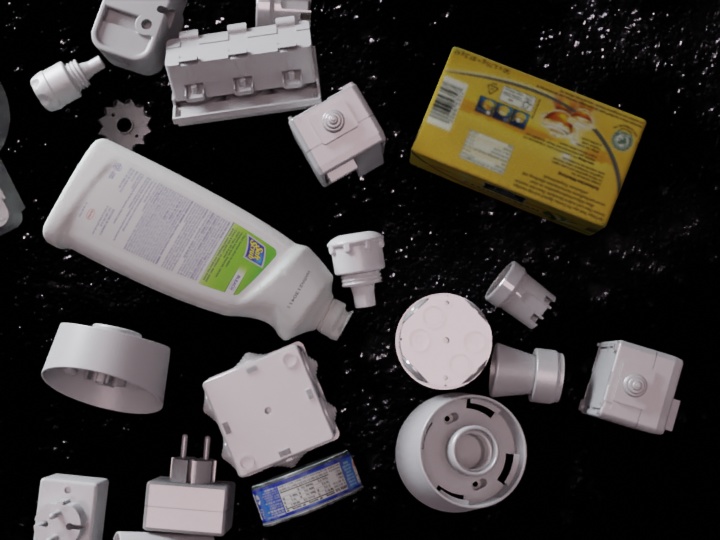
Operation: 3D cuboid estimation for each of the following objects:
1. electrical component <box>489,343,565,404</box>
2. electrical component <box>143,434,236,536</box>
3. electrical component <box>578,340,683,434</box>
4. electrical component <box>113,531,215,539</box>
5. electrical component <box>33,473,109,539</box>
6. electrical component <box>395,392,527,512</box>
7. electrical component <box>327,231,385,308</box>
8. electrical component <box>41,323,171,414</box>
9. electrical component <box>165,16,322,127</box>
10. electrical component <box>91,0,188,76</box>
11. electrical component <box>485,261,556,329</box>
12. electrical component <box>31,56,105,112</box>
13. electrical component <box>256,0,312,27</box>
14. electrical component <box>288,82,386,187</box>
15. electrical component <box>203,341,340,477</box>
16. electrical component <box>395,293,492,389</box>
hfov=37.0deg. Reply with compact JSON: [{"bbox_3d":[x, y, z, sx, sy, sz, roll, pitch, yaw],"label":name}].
[{"bbox_3d":[0.136,0.085,0.881,0.055,0.045,0.045,7,85,1],"label":"electrical component"},{"bbox_3d":[-0.137,0.173,0.878,0.066,0.047,0.076,4,85,2],"label":"electrical component"},{"bbox_3d":[0.219,0.094,0.852,0.061,0.096,0.061,17,86,3],"label":"electrical component"},{"bbox_3d":[-0.163,0.248,0.869,0.077,0.044,0.079,7,118,-22],"label":"electrical component"},{"bbox_3d":[-0.238,0.202,0.863,0.047,0.076,0.065,6,85,2],"label":"electrical component"},{"bbox_3d":[0.084,0.149,0.879,0.099,0.064,0.099,2,80,-11],"label":"electrical component"},{"bbox_3d":[0.000,0.000,0.892,0.048,0.048,0.062,-9,92,0],"label":"electrical component"},{"bbox_3d":[-0.202,0.079,0.865,0.099,0.099,0.064,12,79,2],"label":"electrical component"},{"bbox_3d":[-0.096,-0.165,0.892,0.121,0.063,0.078,-8,44,1],"label":"electrical component"},{"bbox_3d":[-0.182,-0.216,0.906,0.054,0.059,0.095,19,86,3],"label":"electrical component"},{"bbox_3d":[0.133,0.022,0.890,0.046,0.040,0.040,37,87,-2],"label":"electrical component"},{"bbox_3d":[-0.246,-0.162,0.916,0.061,0.035,0.035,-30,85,-4],"label":"electrical component"},{"bbox_3d":[-0.065,-0.221,0.915,0.046,0.040,0.040,2,85,-5],"label":"electrical component"},{"bbox_3d":[-0.016,-0.106,0.875,0.062,0.096,0.061,-30,88,-1],"label":"electrical component"},{"bbox_3d":[-0.073,0.114,0.881,0.100,0.048,0.099,-23,85,-2],"label":"electrical component"},{"bbox_3d":[0.069,0.058,0.882,0.080,0.051,0.080,0,85,1],"label":"electrical component"}]
